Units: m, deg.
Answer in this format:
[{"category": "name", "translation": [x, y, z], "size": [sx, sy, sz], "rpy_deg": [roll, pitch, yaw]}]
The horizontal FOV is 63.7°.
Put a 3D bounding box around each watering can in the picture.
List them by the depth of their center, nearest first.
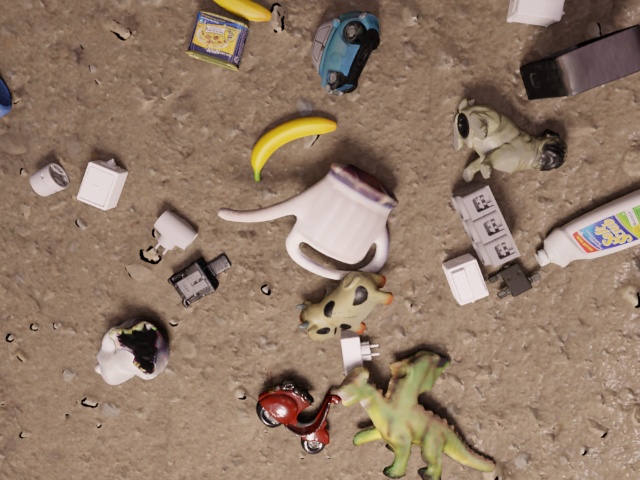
[{"category": "watering can", "translation": [0.003, -0.049, 0.982], "size": [0.345, 0.223, 0.105], "rpy_deg": [27, 11, -22]}]

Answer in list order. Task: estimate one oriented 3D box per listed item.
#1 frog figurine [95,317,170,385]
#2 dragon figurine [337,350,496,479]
[{"category": "frog figurine", "translation": [-0.390, 0.239, 1.068], "size": [0.137, 0.126, 0.156], "rpy_deg": [33, -45, -13]}, {"category": "dragon figurine", "translation": [0.213, 0.353, 1.064], "size": [0.409, 0.242, 0.123], "rpy_deg": [12, 5, -18]}]
